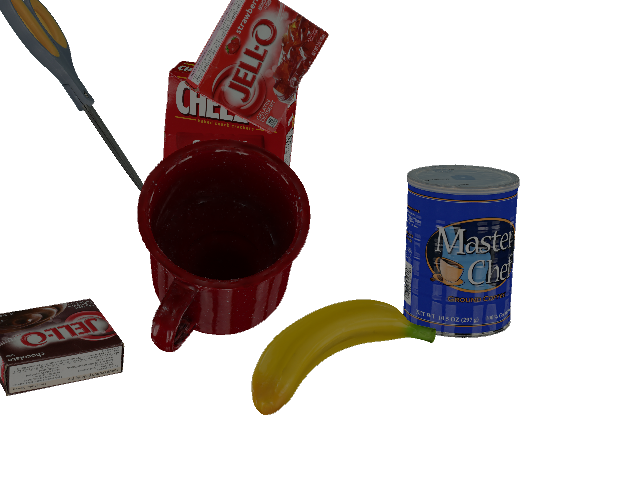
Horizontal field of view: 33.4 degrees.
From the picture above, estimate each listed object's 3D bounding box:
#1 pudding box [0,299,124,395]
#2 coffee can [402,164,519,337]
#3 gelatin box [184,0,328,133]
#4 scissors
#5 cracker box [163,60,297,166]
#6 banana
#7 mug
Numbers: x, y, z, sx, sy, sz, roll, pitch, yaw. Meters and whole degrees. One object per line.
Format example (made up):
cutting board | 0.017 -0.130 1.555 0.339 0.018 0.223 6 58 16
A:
pudding box | -0.251 0.098 0.997 0.113 0.039 0.090 -11 30 -29
coffee can | 0.130 0.008 0.996 0.103 0.140 0.103 1 15 0
gelatin box | -0.047 -0.136 0.797 0.073 0.089 0.030 27 6 -32
scissors | -0.214 -0.138 0.943 0.016 0.201 0.096 -31 26 10
cracker box | -0.124 -0.118 1.423 0.164 0.214 0.072 9 23 6
banana | 0.006 0.081 0.828 0.070 0.037 0.197 20 28 40
mug | -0.061 0.012 0.601 0.093 0.117 0.081 23 -28 6
